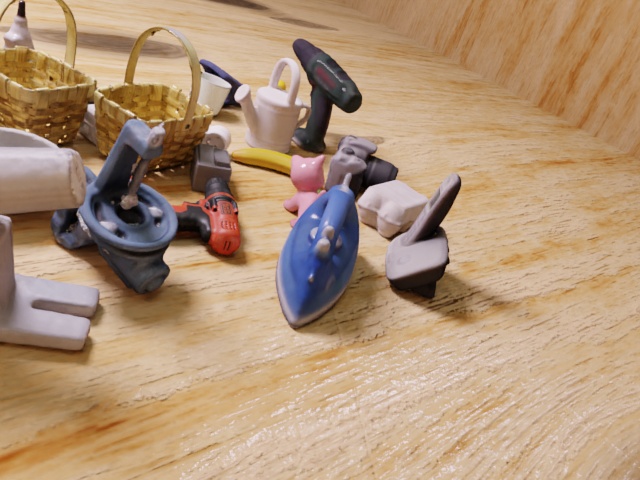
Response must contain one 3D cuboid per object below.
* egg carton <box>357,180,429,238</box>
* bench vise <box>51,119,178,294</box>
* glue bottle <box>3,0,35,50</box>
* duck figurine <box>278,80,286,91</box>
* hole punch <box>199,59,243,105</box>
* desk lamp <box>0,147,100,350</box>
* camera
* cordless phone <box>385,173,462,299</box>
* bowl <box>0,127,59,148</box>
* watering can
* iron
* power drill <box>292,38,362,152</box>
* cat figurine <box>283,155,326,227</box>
[{"bbox_3d":[0.144,-0.063,1.111,0.107,0.069,0.151,36,33,26],"label":"egg carton"},{"bbox_3d":[-0.263,-0.062,0.706,0.207,0.220,0.122,24,30,6],"label":"bench vise"},{"bbox_3d":[-0.554,-0.354,1.056,0.037,0.173,0.078,21,30,2],"label":"glue bottle"},{"bbox_3d":[-0.108,-0.356,1.423,0.077,0.086,0.105,31,31,18],"label":"duck figurine"},{"bbox_3d":[-0.237,-0.382,1.381,0.108,0.091,0.101,37,34,27],"label":"hole punch"},{"bbox_3d":[-0.327,-0.008,0.585,0.204,0.213,0.117,11,31,-16],"label":"desk lamp"},{"bbox_3d":[0.092,-0.148,1.188,0.137,0.101,0.143,21,30,1],"label":"camera"},{"bbox_3d":[0.178,-0.013,0.933,0.094,0.185,0.147,18,30,-4],"label":"cordless phone"},{"bbox_3d":[-0.440,-0.088,0.787,0.167,0.075,0.167,15,30,-9],"label":"bowl"},{"bbox_3d":[-0.093,-0.286,1.207,0.100,0.194,0.173,35,33,24],"label":"watering can"},{"bbox_3d":[0.008,0.003,0.846,0.118,0.141,0.258,20,30,-1],"label":"iron"},{"bbox_3d":[-0.010,-0.319,1.298,0.076,0.208,0.229,-14,44,-45],"label":"power drill"},{"bbox_3d":[-0.018,-0.094,1.013,0.067,0.118,0.127,5,33,-25],"label":"cat figurine"}]
